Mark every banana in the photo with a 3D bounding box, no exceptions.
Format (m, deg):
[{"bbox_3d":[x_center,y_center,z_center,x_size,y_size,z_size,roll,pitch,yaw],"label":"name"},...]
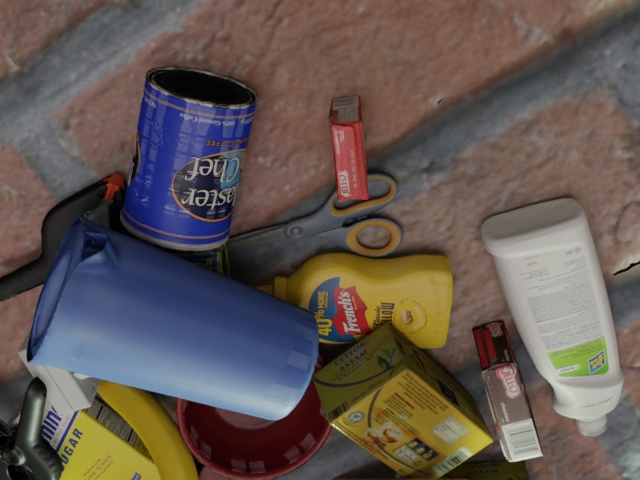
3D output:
[{"bbox_3d":[-0.167,0.208,1.071,0.070,0.037,0.198,-31,72,11],"label":"banana"}]

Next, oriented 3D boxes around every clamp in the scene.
[{"bbox_3d":[-0.316,0.202,1.076,0.120,0.039,0.171,8,122,20],"label":"clamp"},{"bbox_3d":[-0.248,0.023,1.047,0.164,0.036,0.210,19,115,-7],"label":"clamp"}]

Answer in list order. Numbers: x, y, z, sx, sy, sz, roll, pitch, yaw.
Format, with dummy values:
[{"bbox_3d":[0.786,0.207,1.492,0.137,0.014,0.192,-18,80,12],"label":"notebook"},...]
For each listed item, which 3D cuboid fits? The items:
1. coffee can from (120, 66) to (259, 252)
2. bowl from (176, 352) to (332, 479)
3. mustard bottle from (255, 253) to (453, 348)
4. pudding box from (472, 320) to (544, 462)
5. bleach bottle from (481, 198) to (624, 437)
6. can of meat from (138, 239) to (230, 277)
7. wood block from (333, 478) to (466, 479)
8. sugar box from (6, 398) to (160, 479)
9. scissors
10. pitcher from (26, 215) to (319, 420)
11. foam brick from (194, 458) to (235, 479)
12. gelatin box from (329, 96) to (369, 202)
[{"bbox_3d":[-0.119,-0.074,0.968,0.102,0.103,0.140,13,112,-4],"label":"coffee can"},{"bbox_3d":[-0.066,0.159,1.078,0.162,0.055,0.162,-2,101,-9],"label":"bowl"},{"bbox_3d":[0.030,0.058,1.043,0.191,0.058,0.096,2,126,1],"label":"mustard bottle"},{"bbox_3d":[0.186,0.150,1.062,0.039,0.090,0.113,-14,112,8],"label":"pudding box"},{"bbox_3d":[0.237,0.088,1.051,0.102,0.068,0.251,-15,114,8],"label":"bleach bottle"},{"bbox_3d":[-0.130,0.046,1.037,0.084,0.057,0.102,-4,124,1],"label":"can of meat"},{"bbox_3d":[0.080,0.301,1.067,0.090,0.090,0.207,51,146,-17],"label":"wood block"},{"bbox_3d":[-0.240,0.224,1.126,0.176,0.048,0.093,37,109,-15],"label":"sugar box"},{"bbox_3d":[-0.007,0.001,1.044,0.202,0.016,0.096,-28,110,14],"label":"scissors"},{"bbox_3d":[-0.133,0.084,0.958,0.242,0.149,0.145,21,91,-19],"label":"pitcher"},{"bbox_3d":[-0.106,0.242,1.113,0.053,0.078,0.051,29,109,-11],"label":"foam brick"},{"bbox_3d":[0.026,-0.083,0.968,0.030,0.089,0.073,-5,113,3],"label":"gelatin box"}]
